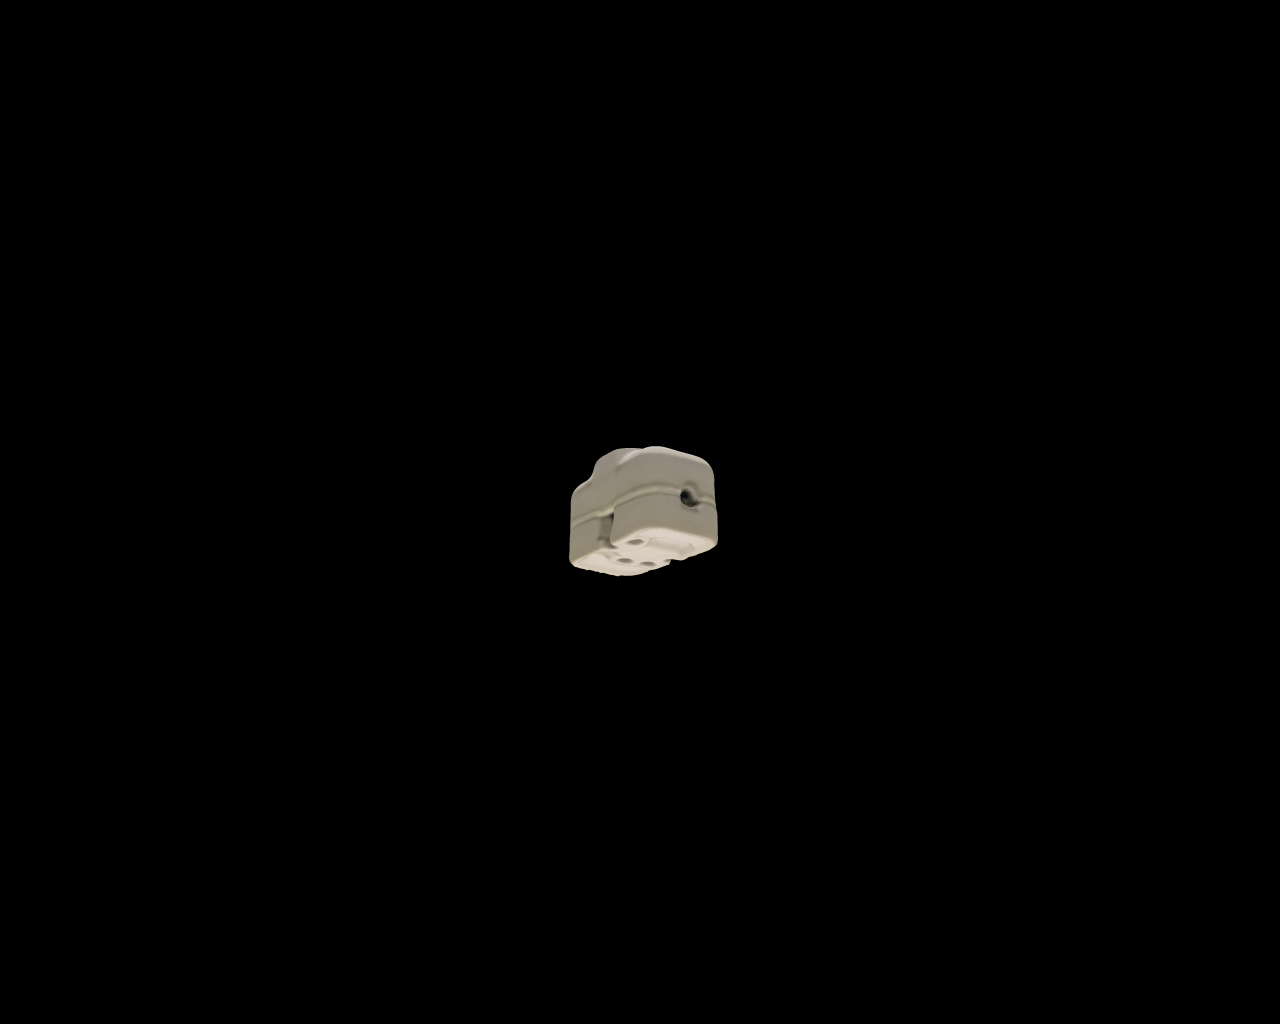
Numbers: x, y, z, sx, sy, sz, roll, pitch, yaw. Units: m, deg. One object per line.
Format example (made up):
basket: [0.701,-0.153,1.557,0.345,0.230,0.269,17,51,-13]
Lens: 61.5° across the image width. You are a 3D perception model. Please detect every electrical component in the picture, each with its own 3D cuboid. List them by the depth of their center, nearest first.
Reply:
electrical component: [0.001,-0.003,0.650,0.054,0.059,0.095,14,-24,-33]
